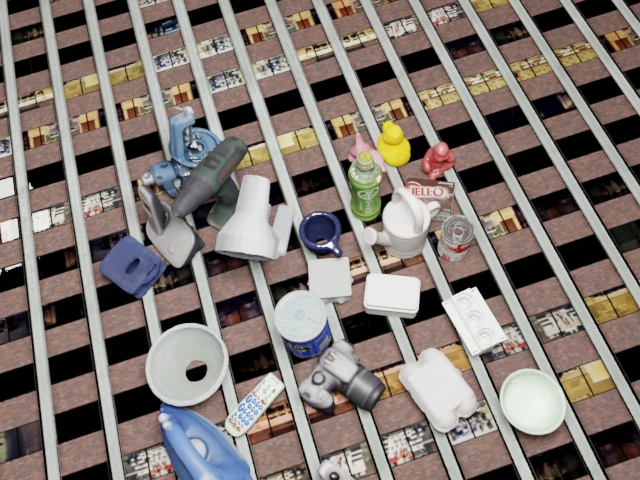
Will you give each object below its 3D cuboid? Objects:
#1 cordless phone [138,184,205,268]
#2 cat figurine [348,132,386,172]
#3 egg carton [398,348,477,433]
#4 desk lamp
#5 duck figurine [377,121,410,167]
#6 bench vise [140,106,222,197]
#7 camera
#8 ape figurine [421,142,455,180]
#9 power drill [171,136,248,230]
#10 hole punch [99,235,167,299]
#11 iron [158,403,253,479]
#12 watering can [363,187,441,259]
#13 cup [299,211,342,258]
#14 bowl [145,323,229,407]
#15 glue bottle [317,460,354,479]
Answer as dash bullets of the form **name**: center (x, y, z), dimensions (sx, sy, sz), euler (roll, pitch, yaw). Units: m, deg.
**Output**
- **cordless phone**: center (-0.335, -0.033, 1.245), dimensions (0.094, 0.185, 0.147), euler (-43, 69, -14)
- **cat figurine**: center (0.107, -0.189, 1.317), dimensions (0.067, 0.118, 0.127), euler (-18, 66, -3)
- **egg carton**: center (0.231, 0.290, 1.118), dimensions (0.107, 0.069, 0.150), euler (-34, 68, -10)
- **desk lamp**: center (-0.135, -0.030, 1.212), dimensions (0.117, 0.214, 0.203), euler (7, 66, 8)
- **duck figurine**: center (0.175, -0.232, 1.349), dimensions (0.077, 0.086, 0.104), euler (-20, 66, -4)
- **bench vise**: center (-0.311, -0.194, 1.296), dimensions (0.121, 0.220, 0.208), euler (33, 72, 18)
- **camera**: center (0.049, 0.283, 1.119), dimensions (0.136, 0.101, 0.143), euler (33, 72, 18)
- **ape figurine**: center (0.274, -0.192, 1.320), dimensions (0.077, 0.092, 0.076), euler (0, 66, 5)
- **power drill**: center (-0.226, -0.105, 1.256), dimensions (0.075, 0.208, 0.230), euler (23, 70, 14)
- **hole punch**: center (-0.410, 0.058, 1.261), dimensions (0.101, 0.091, 0.109), euler (30, 71, 17)
- **iron**: center (-0.240, 0.393, 1.069), dimensions (0.119, 0.141, 0.257), euler (-42, 69, -13)
- **watering can**: center (0.175, -0.037, 1.201), dimensions (0.100, 0.194, 0.173), euler (36, 73, 19)
- **cup**: center (0.011, 0.004, 1.250), dimensions (0.092, 0.095, 0.117), euler (-37, 68, -12)
- **bowl**: center (-0.263, 0.259, 1.168), dimensions (0.167, 0.075, 0.167), euler (-2, 66, 4)
- **glue bottle**: center (0.028, 0.422, 1.018), dimensions (0.078, 0.173, 0.037), euler (33, 72, 18)
